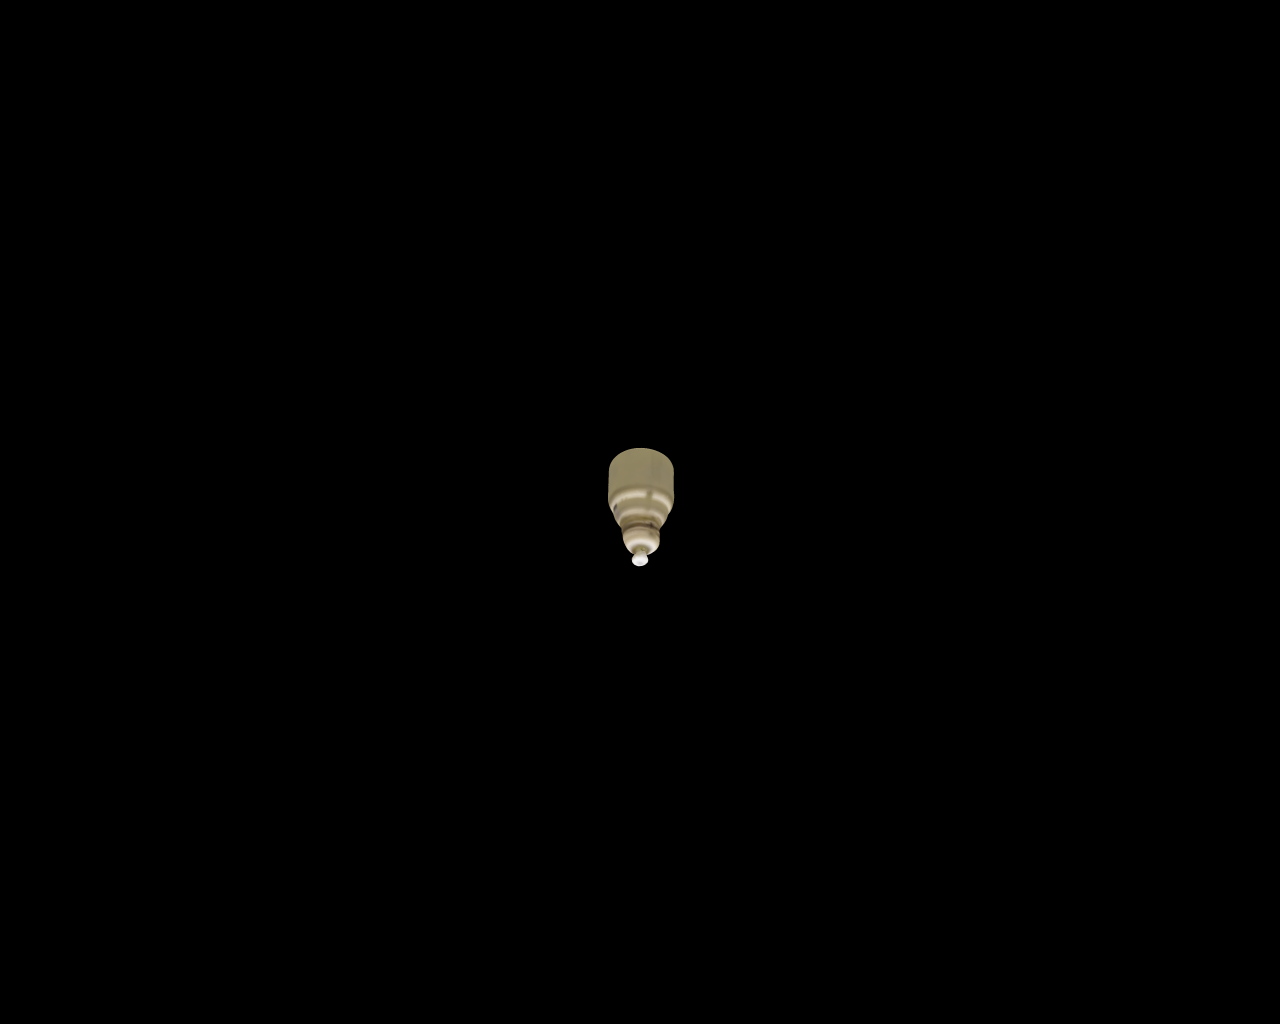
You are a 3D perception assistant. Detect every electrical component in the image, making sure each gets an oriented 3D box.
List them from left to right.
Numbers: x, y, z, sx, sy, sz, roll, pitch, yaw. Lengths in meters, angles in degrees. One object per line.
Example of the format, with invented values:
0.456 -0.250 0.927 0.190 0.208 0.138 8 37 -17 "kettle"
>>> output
0.001 -0.003 0.650 0.040 0.078 0.040 0 -33 0 "electrical component"
